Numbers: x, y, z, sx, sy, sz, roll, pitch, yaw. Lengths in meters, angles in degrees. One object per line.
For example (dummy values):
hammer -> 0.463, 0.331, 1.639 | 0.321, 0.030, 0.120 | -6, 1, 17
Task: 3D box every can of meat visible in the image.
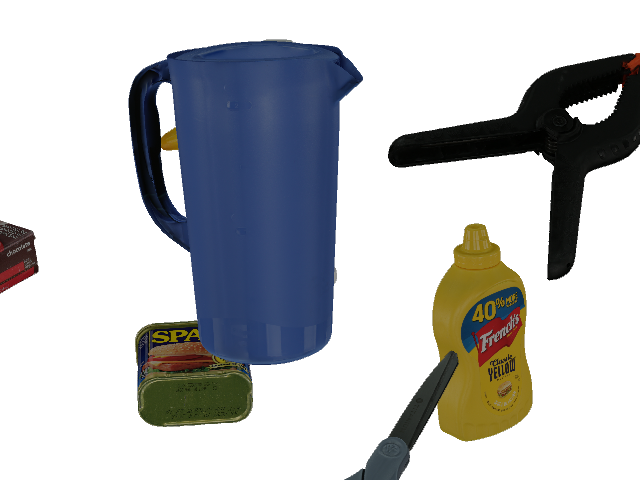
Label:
can of meat -> -0.110, 0.115, 0.926 | 0.102, 0.057, 0.084 | -3, 27, -7

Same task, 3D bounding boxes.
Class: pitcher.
pitcher -> -0.057, -0.033, 0.836 | 0.144, 0.243, 0.149 | -9, 17, -27

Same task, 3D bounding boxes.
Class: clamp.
clamp -> 0.179, -0.068, 0.788 | 0.209, 0.165, 0.036 | -32, -32, -18

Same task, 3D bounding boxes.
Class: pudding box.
pudding box -> -0.271, 0.013, 0.752 | 0.114, 0.039, 0.089 | 14, 30, 29

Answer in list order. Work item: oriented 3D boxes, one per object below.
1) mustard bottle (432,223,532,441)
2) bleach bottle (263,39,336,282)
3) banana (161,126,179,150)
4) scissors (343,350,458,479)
mustard bottle -> 0.145, 0.078, 0.961 | 0.096, 0.191, 0.058 | -17, 21, -31
bleach bottle -> -0.035, -0.077, 1.089 | 0.102, 0.251, 0.068 | -5, 15, -20
banana -> -0.099, -0.131, 1.315 | 0.198, 0.037, 0.069 | 6, 40, 15
scissors -> 0.050, 0.134, 0.597 | 0.096, 0.016, 0.201 | 26, 46, 37
